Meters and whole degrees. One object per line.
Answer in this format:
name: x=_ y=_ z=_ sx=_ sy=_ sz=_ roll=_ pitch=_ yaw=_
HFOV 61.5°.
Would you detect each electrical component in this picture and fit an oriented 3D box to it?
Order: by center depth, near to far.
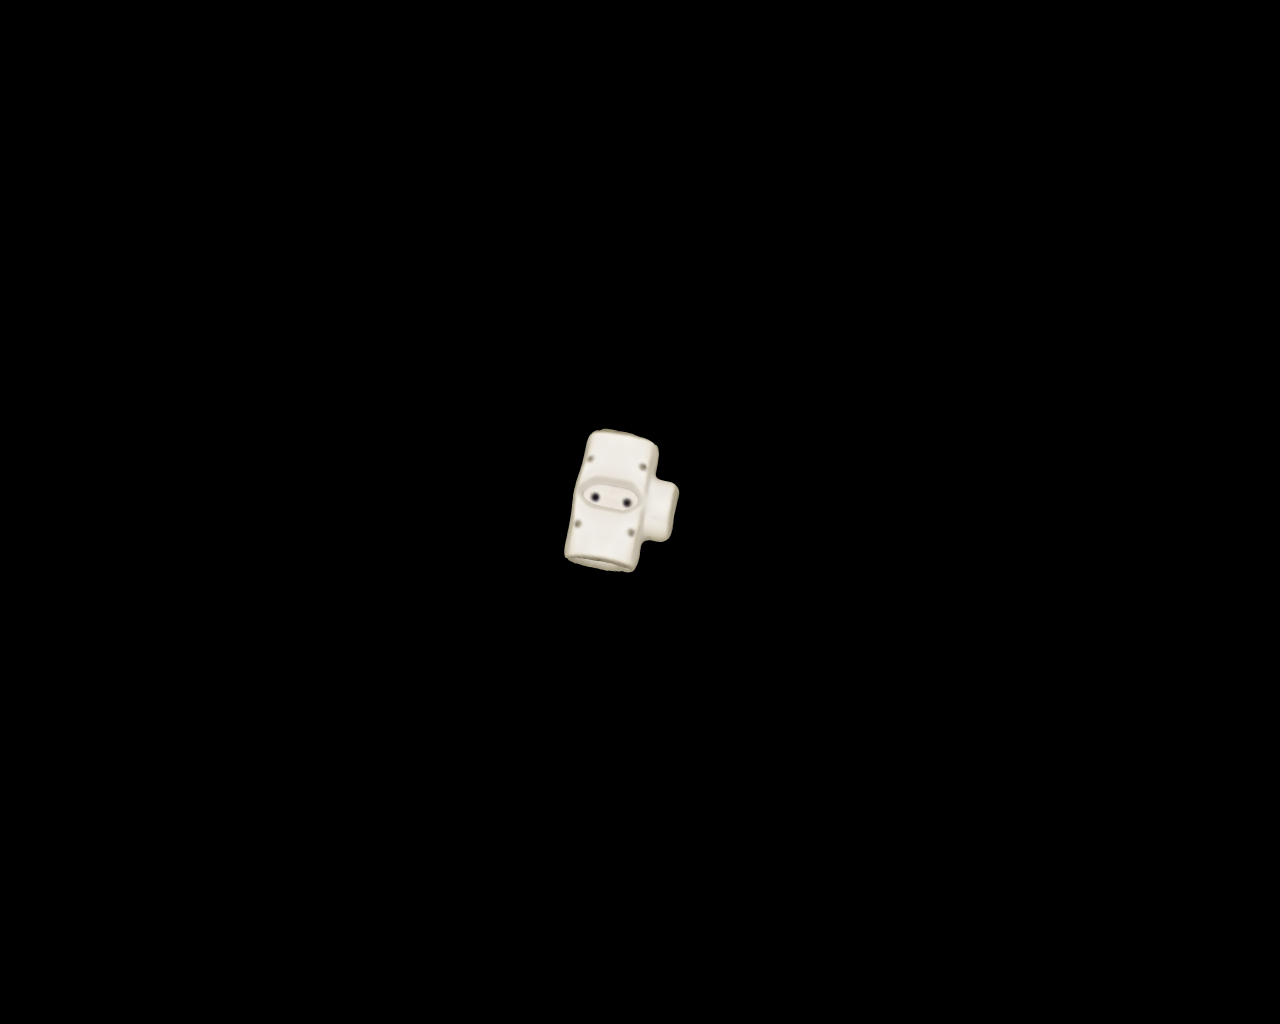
electrical component: x=0.001 y=-0.003 z=0.650 sx=0.079 sy=0.077 sz=0.043 roll=11 pitch=-11 yaw=2
